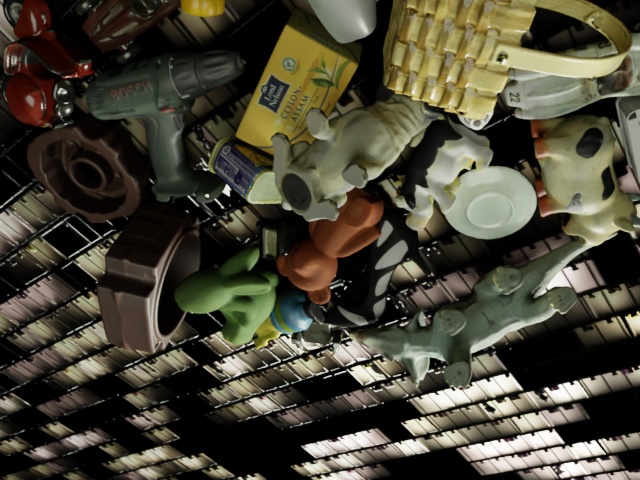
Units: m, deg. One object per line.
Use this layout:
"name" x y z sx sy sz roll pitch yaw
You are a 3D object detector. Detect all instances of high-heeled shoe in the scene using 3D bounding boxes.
"high-heeled shoe" 0.062 0.052 0.866 0.249 0.086 0.145 -34 114 28

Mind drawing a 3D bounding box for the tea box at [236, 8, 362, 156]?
"tea box" -0.029 -0.187 0.682 0.098 0.068 0.169 24 132 -11

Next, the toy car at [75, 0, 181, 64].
"toy car" -0.211 -0.285 0.646 0.202 0.053 0.089 -20 127 25

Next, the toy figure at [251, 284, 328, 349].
"toy figure" -0.075 0.128 0.959 0.180 0.082 0.089 -20 105 35

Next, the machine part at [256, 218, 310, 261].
"machine part" -0.034 0.007 0.874 0.139 0.039 0.084 6 123 9

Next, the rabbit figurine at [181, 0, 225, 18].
"rabbit figurine" -0.080 -0.306 0.519 0.122 0.173 0.162 -17 119 -19

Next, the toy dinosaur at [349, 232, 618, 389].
"toy dinosaur" 0.254 0.112 0.838 0.405 0.192 0.131 -27 89 -1

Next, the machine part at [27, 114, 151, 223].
"machine part" -0.351 -0.108 0.824 0.179 0.056 0.179 7 131 8

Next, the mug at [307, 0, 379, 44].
"mug" 0.034 -0.280 0.589 0.110 0.081 0.107 -17 137 12

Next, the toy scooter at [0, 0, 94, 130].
"toy scooter" -0.352 -0.215 0.701 0.135 0.075 0.183 32 128 14

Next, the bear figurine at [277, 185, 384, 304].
"bear figurine" 0.001 -0.002 0.776 0.120 0.132 0.196 44 107 19

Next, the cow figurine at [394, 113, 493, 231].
"cow figurine" 0.148 -0.087 0.733 0.098 0.068 0.167 30 126 -7

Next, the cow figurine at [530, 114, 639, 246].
"cow figurine" 0.348 -0.073 0.699 0.127 0.085 0.194 -6 128 24

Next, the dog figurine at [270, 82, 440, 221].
"dog figurine" 0.046 -0.114 0.670 0.172 0.190 0.121 -21 100 48

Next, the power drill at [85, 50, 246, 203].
"power drill" -0.192 -0.151 0.739 0.232 0.086 0.207 0 134 13

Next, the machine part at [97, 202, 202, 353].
"machine part" -0.259 0.059 0.852 0.087 0.201 0.201 15 131 3

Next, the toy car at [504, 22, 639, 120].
"toy car" 0.317 -0.192 0.615 0.202 0.056 0.073 -12 127 20

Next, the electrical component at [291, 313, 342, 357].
"electrical component" -0.002 0.177 1.008 0.102 0.045 0.078 9 133 3

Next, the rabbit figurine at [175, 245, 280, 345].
"rabbit figurine" -0.145 0.089 0.860 0.159 0.121 0.170 -35 155 21
